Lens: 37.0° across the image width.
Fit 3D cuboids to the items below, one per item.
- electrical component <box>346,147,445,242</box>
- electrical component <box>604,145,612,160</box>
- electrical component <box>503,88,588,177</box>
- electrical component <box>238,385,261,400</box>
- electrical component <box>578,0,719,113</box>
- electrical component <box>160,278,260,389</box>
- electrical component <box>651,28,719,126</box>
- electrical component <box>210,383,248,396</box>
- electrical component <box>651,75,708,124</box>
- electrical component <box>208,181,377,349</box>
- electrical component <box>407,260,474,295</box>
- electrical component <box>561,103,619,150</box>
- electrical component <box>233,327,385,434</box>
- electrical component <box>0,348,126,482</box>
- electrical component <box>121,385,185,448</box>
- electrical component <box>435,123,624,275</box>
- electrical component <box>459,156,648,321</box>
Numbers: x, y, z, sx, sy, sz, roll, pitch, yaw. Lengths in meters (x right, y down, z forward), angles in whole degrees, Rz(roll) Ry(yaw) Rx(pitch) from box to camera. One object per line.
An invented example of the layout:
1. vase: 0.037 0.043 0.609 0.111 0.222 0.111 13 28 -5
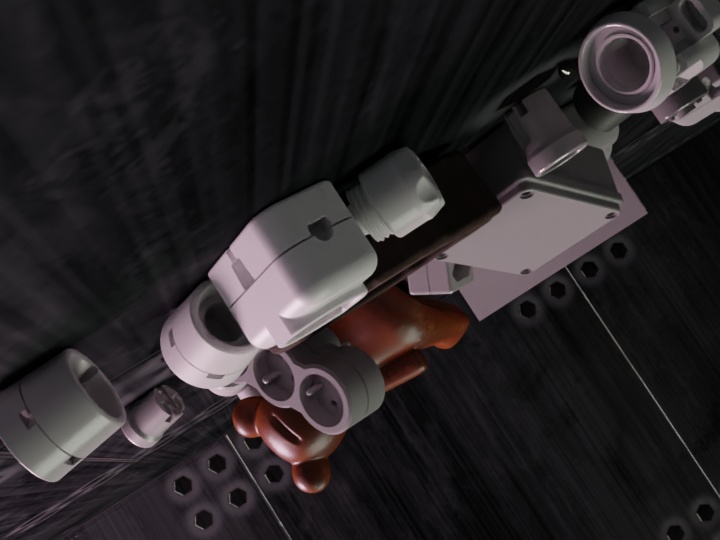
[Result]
1. electrical component: 0.012 -0.036 0.593 0.062 0.043 0.043 -33 174 10
2. electrical component: 0.186 -0.104 0.917 0.055 0.055 0.047 -35 177 26
3. electrical component: 0.121 -0.091 0.707 0.040 0.046 0.040 -32 174 -4
4. electrical component: -0.102 0.097 0.985 0.044 0.065 0.044 -32 174 -4
5. electrical component: 0.160 -0.122 0.607 0.057 0.058 0.078 -32 175 -39
6. electrical component: -0.083 0.035 0.630 0.055 0.055 0.047 -28 169 -38
7. electrical component: 0.270 -0.156 0.831 0.095 0.053 0.059 -33 154 33
8. electrical component: -0.112 0.082 0.912 0.045 0.045 0.055 -32 174 -13
9. electrical component: 0.191 -0.127 0.687 0.044 0.065 0.044 -32 174 -4
10. electrical component: -0.035 0.002 0.580 0.054 0.059 0.095 -29 173 -33
11. electrical component: 0.047 -0.016 0.891 0.077 0.065 0.047 -3 -169 30
12. electrical component: 0.157 -0.097 0.867 0.077 0.043 0.079 -30 174 -27
13. electrical component: -0.038 0.062 0.778 0.074 0.138 0.052 -27 131 -47
14. electrical component: -0.156 0.074 0.562 0.047 0.055 0.055 -37 174 2
15. electrical component: -0.184 0.129 0.956 0.046 0.040 0.040 -42 171 23
16. electrical component: 0.115 -0.049 0.789 0.109 0.056 0.109 9 147 -38
17. electrical component: 0.168 -0.047 1.039 0.186 0.105 0.060 -34 174 15
